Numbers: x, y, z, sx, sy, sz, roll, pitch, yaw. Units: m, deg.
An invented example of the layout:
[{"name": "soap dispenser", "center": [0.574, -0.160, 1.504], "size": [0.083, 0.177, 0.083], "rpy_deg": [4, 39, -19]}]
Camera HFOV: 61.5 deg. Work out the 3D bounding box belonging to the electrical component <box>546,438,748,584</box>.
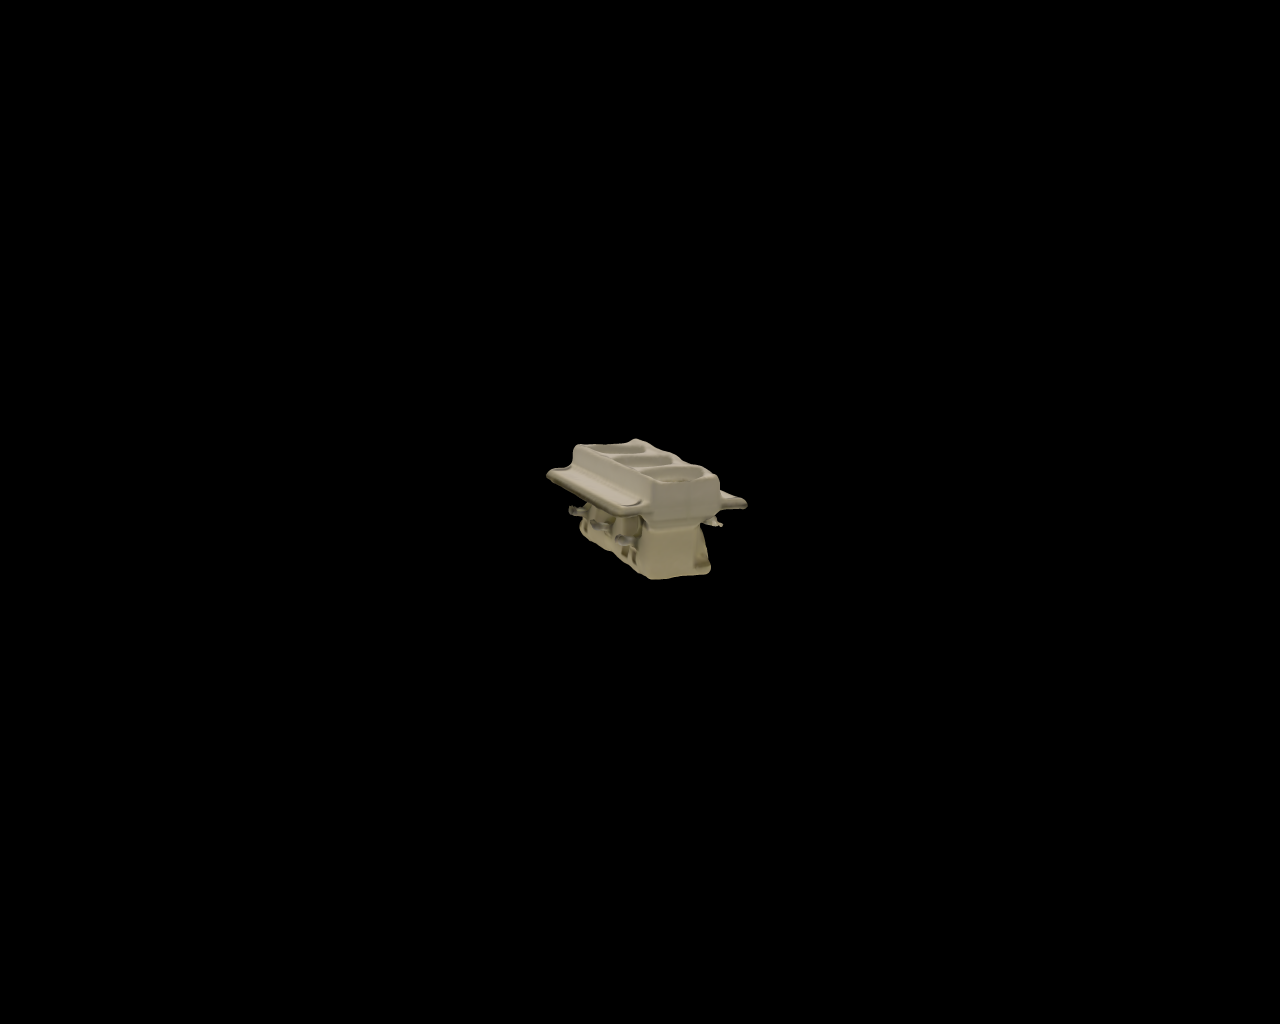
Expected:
[{"name": "electrical component", "center": [0.001, -0.003, 0.650], "size": [0.079, 0.063, 0.121], "rpy_deg": [-6, 15, -23]}]
